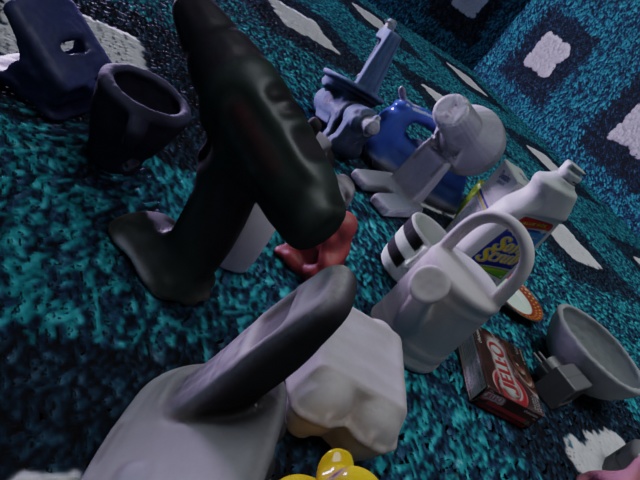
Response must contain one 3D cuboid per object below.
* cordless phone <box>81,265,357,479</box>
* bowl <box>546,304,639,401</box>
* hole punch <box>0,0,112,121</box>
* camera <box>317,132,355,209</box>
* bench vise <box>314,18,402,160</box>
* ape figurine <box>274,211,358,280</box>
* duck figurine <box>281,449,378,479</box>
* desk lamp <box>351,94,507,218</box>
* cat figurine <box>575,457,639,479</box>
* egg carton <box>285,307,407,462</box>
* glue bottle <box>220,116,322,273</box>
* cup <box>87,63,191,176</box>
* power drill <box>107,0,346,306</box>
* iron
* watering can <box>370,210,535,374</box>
[{"bbox_3d":[-0.051,0.097,0.320,0.094,0.185,0.147,34,28,-10],"label":"cordless phone"},{"bbox_3d":[0.405,0.183,0.876,0.168,0.074,0.167,30,29,-18],"label":"bowl"},{"bbox_3d":[-0.265,-0.190,0.590,0.101,0.091,0.109,36,27,-6],"label":"hole punch"},{"bbox_3d":[-0.012,-0.089,0.741,0.143,0.100,0.137,42,27,5],"label":"camera"},{"bbox_3d":[0.085,-0.258,0.985,0.122,0.219,0.207,9,40,-45],"label":"bench vise"},{"bbox_3d":[0.006,0.002,0.635,0.076,0.092,0.077,22,32,-30],"label":"ape figurine"},{"bbox_3d":[0.008,0.186,0.367,0.078,0.086,0.104,26,30,-25],"label":"duck figurine"},{"bbox_3d":[0.193,-0.141,0.950,0.204,0.213,0.117,-4,49,-53],"label":"desk lamp"},{"bbox_3d":[0.337,0.278,0.602,0.067,0.117,0.128,40,27,2],"label":"cat figurine"},{"bbox_3d":[0.021,0.116,0.506,0.107,0.069,0.150,31,28,-15],"label":"egg carton"},{"bbox_3d":[-0.050,-0.050,0.556,0.037,0.173,0.078,20,33,-32],"label":"glue bottle"},{"bbox_3d":[-0.185,-0.102,0.552,0.092,0.095,0.117,24,31,-27],"label":"cup"},{"bbox_3d":[-0.091,-0.058,0.479,0.229,0.208,0.076,48,28,16],"label":"power drill"},{"bbox_3d":[0.200,-0.167,1.076,0.259,0.141,0.118,32,28,-13],"label":"iron"},{"bbox_3d":[0.147,0.053,0.623,0.101,0.194,0.173,41,27,5],"label":"watering can"}]
